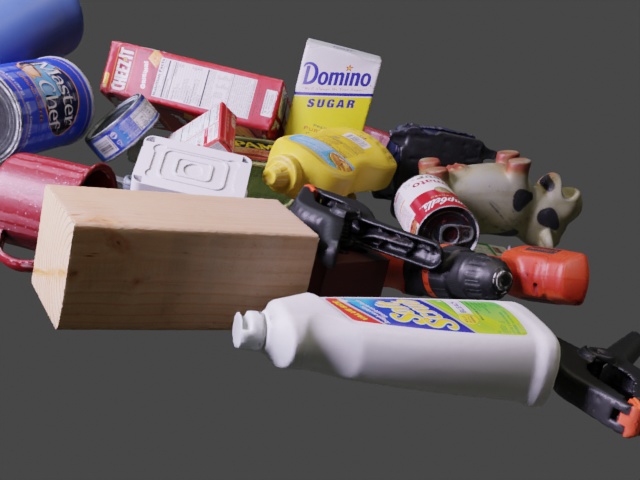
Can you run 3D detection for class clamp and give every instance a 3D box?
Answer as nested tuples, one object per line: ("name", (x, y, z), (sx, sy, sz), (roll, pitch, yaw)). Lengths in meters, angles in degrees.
("clamp", (0.017, -0.011, 0.961), (0.120, 0.039, 0.172), (5, 15, -38))
("clamp", (0.246, 0.113, 0.934), (0.164, 0.036, 0.210), (7, 16, -15))

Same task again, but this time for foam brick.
("foam brick", (0.014, 0.033, 0.975), (0.078, 0.051, 0.053), (-3, 25, -39))

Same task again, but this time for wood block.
("wood block", (-0.118, 0.016, 0.872), (0.205, 0.090, 0.091), (2, 22, -29))

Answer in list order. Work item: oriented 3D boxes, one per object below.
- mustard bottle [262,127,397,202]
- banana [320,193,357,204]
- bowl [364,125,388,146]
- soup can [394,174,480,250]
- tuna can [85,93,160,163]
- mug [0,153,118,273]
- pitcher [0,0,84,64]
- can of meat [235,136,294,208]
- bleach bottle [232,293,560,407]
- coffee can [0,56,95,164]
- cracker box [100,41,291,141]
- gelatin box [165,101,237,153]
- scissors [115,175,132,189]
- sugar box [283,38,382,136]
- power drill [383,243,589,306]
("mustard bottle", (-0.001, -0.080, 1.158), (0.096, 0.058, 0.191), (36, 27, 22))
("banana", (0.005, -0.034, 1.178), (0.070, 0.037, 0.197), (22, 20, 18))
("bowl", (0.040, -0.111, 1.394), (0.162, 0.055, 0.162), (12, 19, -5))
("soup can", (0.122, -0.023, 1.137), (0.068, 0.068, 0.102), (9, 21, -15))
("tuna can", (-0.224, -0.128, 1.208), (0.033, 0.086, 0.086), (50, 8, -20))
("mug", (-0.235, -0.020, 0.916), (0.081, 0.093, 0.117), (13, 54, 13))
("pitcher", (-0.396, -0.217, 1.224), (0.145, 0.149, 0.242), (0, 32, 33))
("can of meat", (-0.081, -0.077, 1.215), (0.102, 0.057, 0.084), (6, 23, -23))
("bleach bottle", (0.057, 0.083, 0.850), (0.250, 0.068, 0.103), (5, 20, -19))
("coffee can", (-0.324, -0.141, 1.151), (0.103, 0.103, 0.140), (19, 20, 15))
("cracker box", (-0.146, -0.168, 1.319), (0.214, 0.072, 0.164), (14, -7, 5))
("gelatin box", (-0.134, -0.104, 1.183), (0.030, 0.089, 0.073), (48, 24, -32))
("scissors", (-0.191, -0.051, 1.123), (0.201, 0.016, 0.096), (11, 20, -9))
("sugar box", (0.008, -0.143, 1.275), (0.093, 0.176, 0.048), (13, 19, -3))
("power drill", (0.165, 0.031, 1.017), (0.187, 0.057, 0.185), (5, 3, -32))
